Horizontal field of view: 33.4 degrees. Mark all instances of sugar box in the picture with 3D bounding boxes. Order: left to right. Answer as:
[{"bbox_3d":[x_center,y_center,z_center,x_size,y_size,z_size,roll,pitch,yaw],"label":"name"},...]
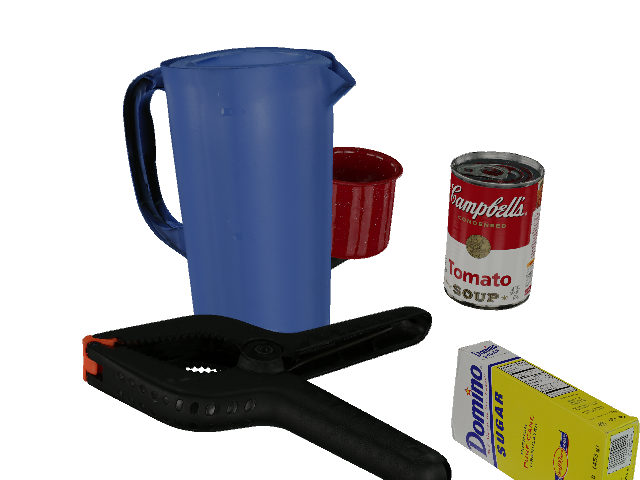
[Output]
[{"bbox_3d":[0.183,0.160,0.898,0.048,0.093,0.176,-11,22,-35],"label":"sugar box"}]

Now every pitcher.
[{"bbox_3d":[-0.061,-0.029,0.840,0.144,0.243,0.149,-10,17,-27],"label":"pitcher"}]

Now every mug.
[{"bbox_3d":[0.016,-0.036,1.011,0.117,0.081,0.093,8,26,7],"label":"mug"}]

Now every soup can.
[{"bbox_3d":[0.127,-0.008,0.796,0.068,0.102,0.068,1,25,-1],"label":"soup can"}]

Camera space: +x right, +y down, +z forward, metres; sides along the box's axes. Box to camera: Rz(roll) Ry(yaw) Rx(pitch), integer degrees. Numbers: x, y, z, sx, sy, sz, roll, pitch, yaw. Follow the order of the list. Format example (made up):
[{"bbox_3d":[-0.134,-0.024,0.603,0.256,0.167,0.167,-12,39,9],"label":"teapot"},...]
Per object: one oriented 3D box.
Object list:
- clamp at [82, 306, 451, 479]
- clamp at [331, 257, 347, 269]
[{"bbox_3d":[-0.027,0.072,0.608,0.210,0.036,0.164,9,25,6],"label":"clamp"},{"bbox_3d":[-0.025,0.039,1.235,0.120,0.039,0.171,-7,35,26],"label":"clamp"}]
